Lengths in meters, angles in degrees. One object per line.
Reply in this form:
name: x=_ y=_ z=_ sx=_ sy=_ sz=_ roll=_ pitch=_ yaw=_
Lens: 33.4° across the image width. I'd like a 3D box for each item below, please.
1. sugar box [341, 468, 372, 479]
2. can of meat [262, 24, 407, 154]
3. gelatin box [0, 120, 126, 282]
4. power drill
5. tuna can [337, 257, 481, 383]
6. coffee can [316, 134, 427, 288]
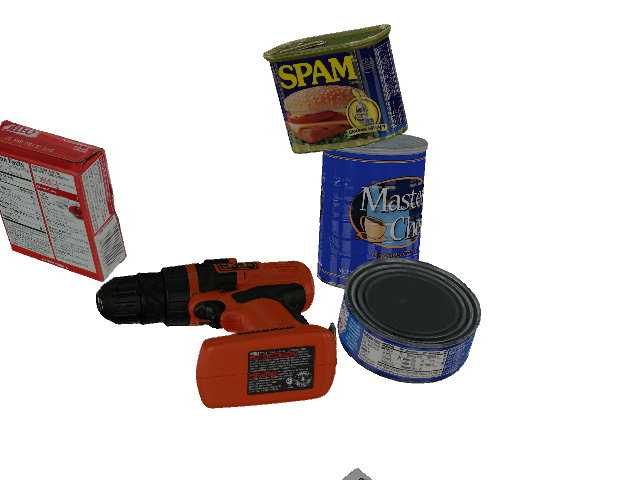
sugar box: x=0.077 y=0.257 z=0.812 sx=0.048 sy=0.093 sz=0.176 roll=-33 pitch=37 yaw=-28
can of meat: x=0.014 y=-0.119 z=0.849 sx=0.102 sy=0.084 sz=0.057 roll=-3 pitch=21 yaw=30
gelatin box: x=-0.162 y=-0.024 z=0.651 sx=0.073 sy=0.089 sz=0.030 roll=17 pitch=45 yaw=21
power drill: x=-0.077 y=0.065 z=0.839 sx=0.184 sy=0.057 sz=0.188 roll=-6 pitch=21 yaw=-15
tuna can: x=0.054 y=0.049 z=0.663 sx=0.086 sy=0.034 sz=0.086 roll=7 pitch=34 yaw=-5
coffee can: x=0.050 y=-0.031 z=1.050 sx=0.103 sy=0.140 sz=0.103 roll=2 pitch=14 yaw=-1
